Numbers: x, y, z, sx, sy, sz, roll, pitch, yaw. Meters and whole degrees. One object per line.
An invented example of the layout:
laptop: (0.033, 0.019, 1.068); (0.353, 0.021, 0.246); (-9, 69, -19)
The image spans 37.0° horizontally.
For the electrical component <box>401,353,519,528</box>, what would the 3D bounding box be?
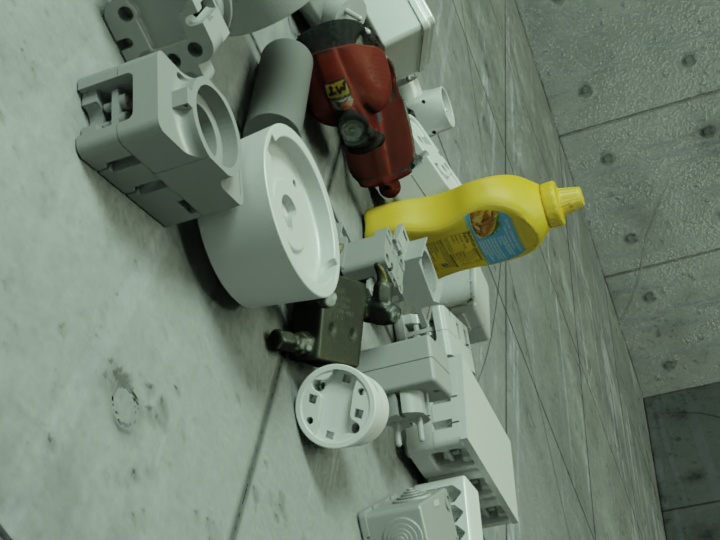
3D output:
electrical component: (0.088, 0.158, 0.963); (0.150, 0.062, 0.089); (59, 23, -43)

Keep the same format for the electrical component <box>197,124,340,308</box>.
electrical component: (-0.061, -0.028, 0.653); (0.108, 0.060, 0.108); (-15, 90, -73)

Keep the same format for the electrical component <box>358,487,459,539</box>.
electrical component: (0.043, 0.212, 0.799); (0.100, 0.048, 0.099); (9, 68, -72)

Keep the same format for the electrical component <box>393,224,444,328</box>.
electrical component: (0.033, 0.008, 0.914); (0.042, 0.064, 0.081); (-68, 140, -65)

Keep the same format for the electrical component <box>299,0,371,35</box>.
electrical component: (-0.021, -0.228, 0.939); (0.079, 0.044, 0.077); (38, -6, 34)

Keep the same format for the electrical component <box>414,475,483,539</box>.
electrical component: (0.082, 0.229, 0.910); (0.075, 0.047, 0.083); (53, 27, -50)

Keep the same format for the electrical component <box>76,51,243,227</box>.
electrical component: (-0.100, -0.068, 0.570); (0.089, 0.056, 0.050); (47, 33, -57)

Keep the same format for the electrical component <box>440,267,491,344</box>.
electrical component: (0.097, 0.040, 1.095); (0.096, 0.062, 0.061); (-84, 153, -50)

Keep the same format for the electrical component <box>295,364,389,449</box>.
electrical component: (-0.010, 0.093, 0.725); (0.047, 0.055, 0.055); (33, 44, -71)

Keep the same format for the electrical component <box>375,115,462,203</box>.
electrical component: (0.048, -0.094, 1.030); (0.095, 0.059, 0.054); (56, 19, 7)

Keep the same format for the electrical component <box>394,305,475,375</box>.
electrical component: (0.070, 0.075, 0.999); (0.089, 0.050, 0.055); (40, 38, -63)

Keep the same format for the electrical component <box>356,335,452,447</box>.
electrical component: (0.035, 0.099, 0.840); (0.047, 0.066, 0.076); (47, 33, -57)

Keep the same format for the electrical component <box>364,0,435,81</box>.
electrical component: (0.021, -0.246, 1.022); (0.108, 0.056, 0.108); (63, -5, 10)

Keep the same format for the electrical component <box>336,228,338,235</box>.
electrical component: (-0.036, -0.023, 0.757); (0.062, 0.043, 0.043); (3, 73, -73)

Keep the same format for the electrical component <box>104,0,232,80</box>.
electrical component: (-0.106, -0.146, 0.616); (0.057, 0.058, 0.078); (-72, 143, -56)

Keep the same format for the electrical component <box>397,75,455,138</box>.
electrical component: (0.047, -0.170, 1.089); (0.043, 0.077, 0.079); (-67, 138, -64)

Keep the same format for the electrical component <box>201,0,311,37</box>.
electrical component: (-0.069, -0.213, 0.713); (0.060, 0.108, 0.108); (54, 26, -36)

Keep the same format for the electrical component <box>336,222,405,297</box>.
electrical component: (0.000, 0.000, 0.818); (0.081, 0.064, 0.042); (-83, 154, -51)
